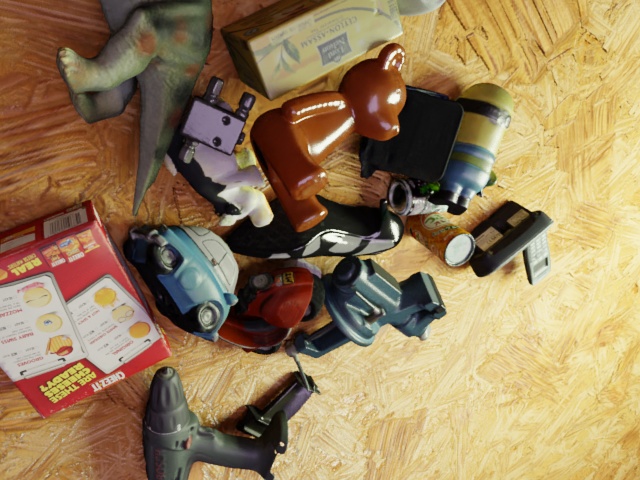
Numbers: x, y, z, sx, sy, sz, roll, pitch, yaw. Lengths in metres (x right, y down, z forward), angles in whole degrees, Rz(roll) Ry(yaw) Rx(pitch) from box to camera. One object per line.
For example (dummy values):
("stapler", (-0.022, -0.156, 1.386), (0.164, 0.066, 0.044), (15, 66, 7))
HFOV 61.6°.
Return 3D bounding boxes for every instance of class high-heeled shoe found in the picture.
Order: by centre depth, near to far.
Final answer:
("high-heeled shoe", (-0.002, -0.002, 0.750), (0.249, 0.086, 0.145), (-12, 155, -3))

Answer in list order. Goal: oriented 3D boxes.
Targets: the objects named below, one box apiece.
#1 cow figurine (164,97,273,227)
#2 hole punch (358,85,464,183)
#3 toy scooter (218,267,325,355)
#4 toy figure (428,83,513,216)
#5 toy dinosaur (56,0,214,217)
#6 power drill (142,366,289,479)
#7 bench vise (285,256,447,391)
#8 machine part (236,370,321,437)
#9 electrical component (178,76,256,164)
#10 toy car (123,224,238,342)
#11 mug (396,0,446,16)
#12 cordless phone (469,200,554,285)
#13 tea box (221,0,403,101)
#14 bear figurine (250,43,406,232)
("cow figurine", (-0.118, -0.073, 0.626), (0.098, 0.068, 0.167), (-26, 123, -8))
("hole punch", (0.116, -0.147, 0.714), (0.116, 0.092, 0.142), (15, 115, -3))
("toy scooter", (-0.087, 0.095, 0.723), (0.135, 0.075, 0.184), (17, 132, -28))
("toy figure", (0.210, -0.126, 0.740), (0.082, 0.089, 0.180), (27, 77, -40))
("toy dinosaur", (-0.163, -0.225, 0.490), (0.192, 0.131, 0.404), (-23, 132, -15))
("power drill", (-0.153, 0.285, 0.783), (0.207, 0.086, 0.231), (8, 117, -21))
("bench vise", (0.057, 0.118, 0.807), (0.240, 0.129, 0.223), (-35, 143, 20))
("machine part", (-0.066, 0.271, 0.871), (0.139, 0.039, 0.084), (-41, 124, 0))
("electrical component", (-0.108, -0.117, 0.555), (0.063, 0.021, 0.094), (24, 102, -17))
("toy car", (-0.157, 0.037, 0.656), (0.103, 0.109, 0.161), (-41, 120, -31))
("mug", (0.108, -0.298, 0.598), (0.109, 0.107, 0.080), (-46, 130, 4))
("cordless phone", (0.338, 0.037, 0.935), (0.146, 0.089, 0.184), (-38, 133, -5))
("tea box", (-0.009, -0.225, 0.581), (0.170, 0.098, 0.068), (-30, 126, -9))
("bear figurine", (0.028, -0.116, 0.588), (0.196, 0.132, 0.120), (-25, 160, -13))
